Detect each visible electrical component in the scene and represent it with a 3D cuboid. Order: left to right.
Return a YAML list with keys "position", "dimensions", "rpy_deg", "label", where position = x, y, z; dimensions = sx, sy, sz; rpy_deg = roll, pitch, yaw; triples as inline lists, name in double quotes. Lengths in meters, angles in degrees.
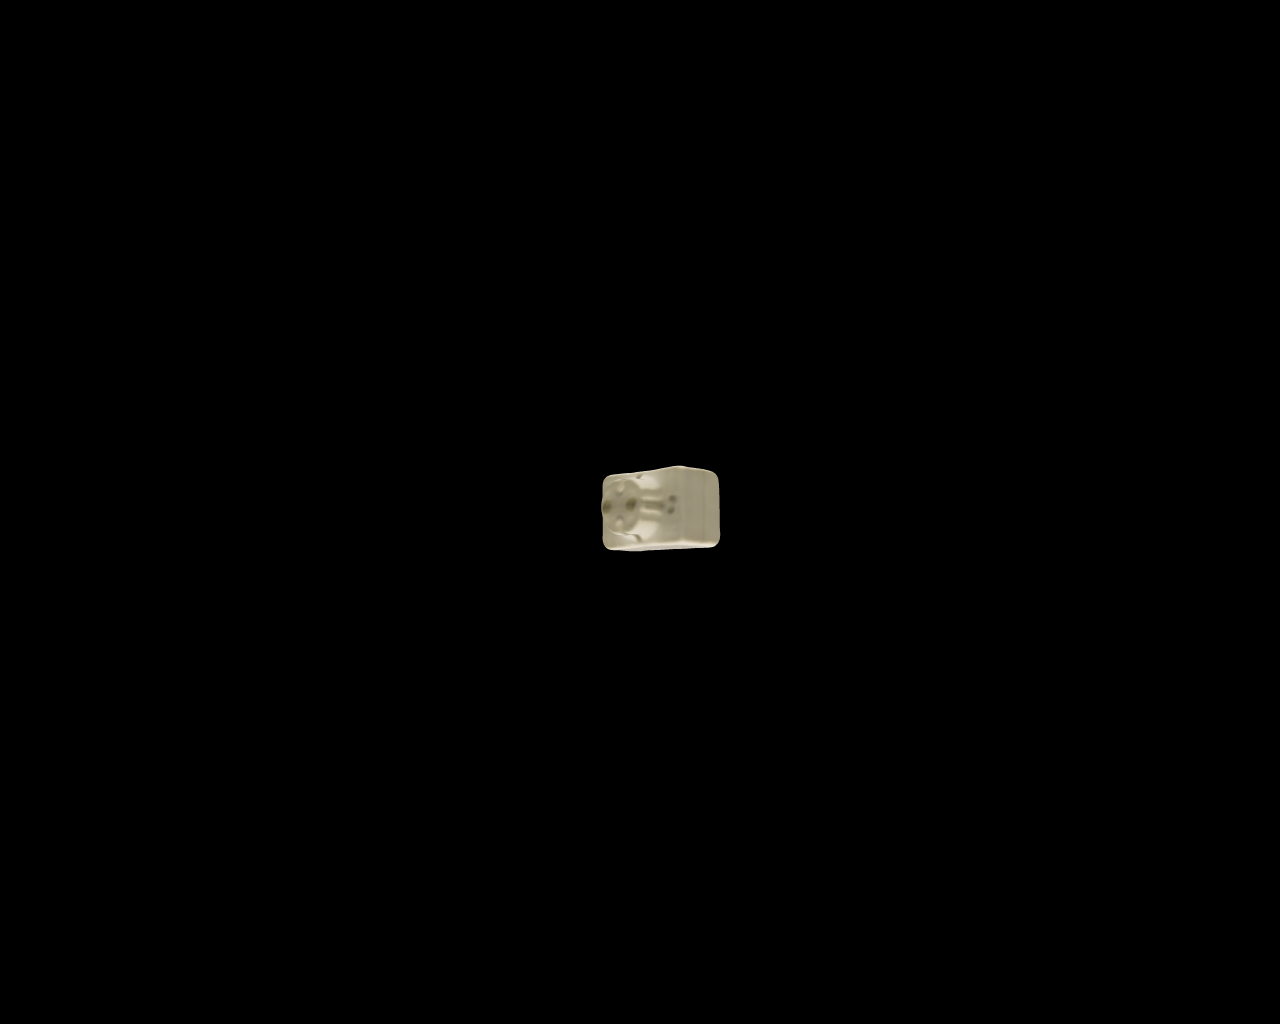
- position: [0.001, -0.003, 0.650]
  dimensions: [0.065, 0.047, 0.077]
  rpy_deg: [-5, -8, 40]
  label: "electrical component"
